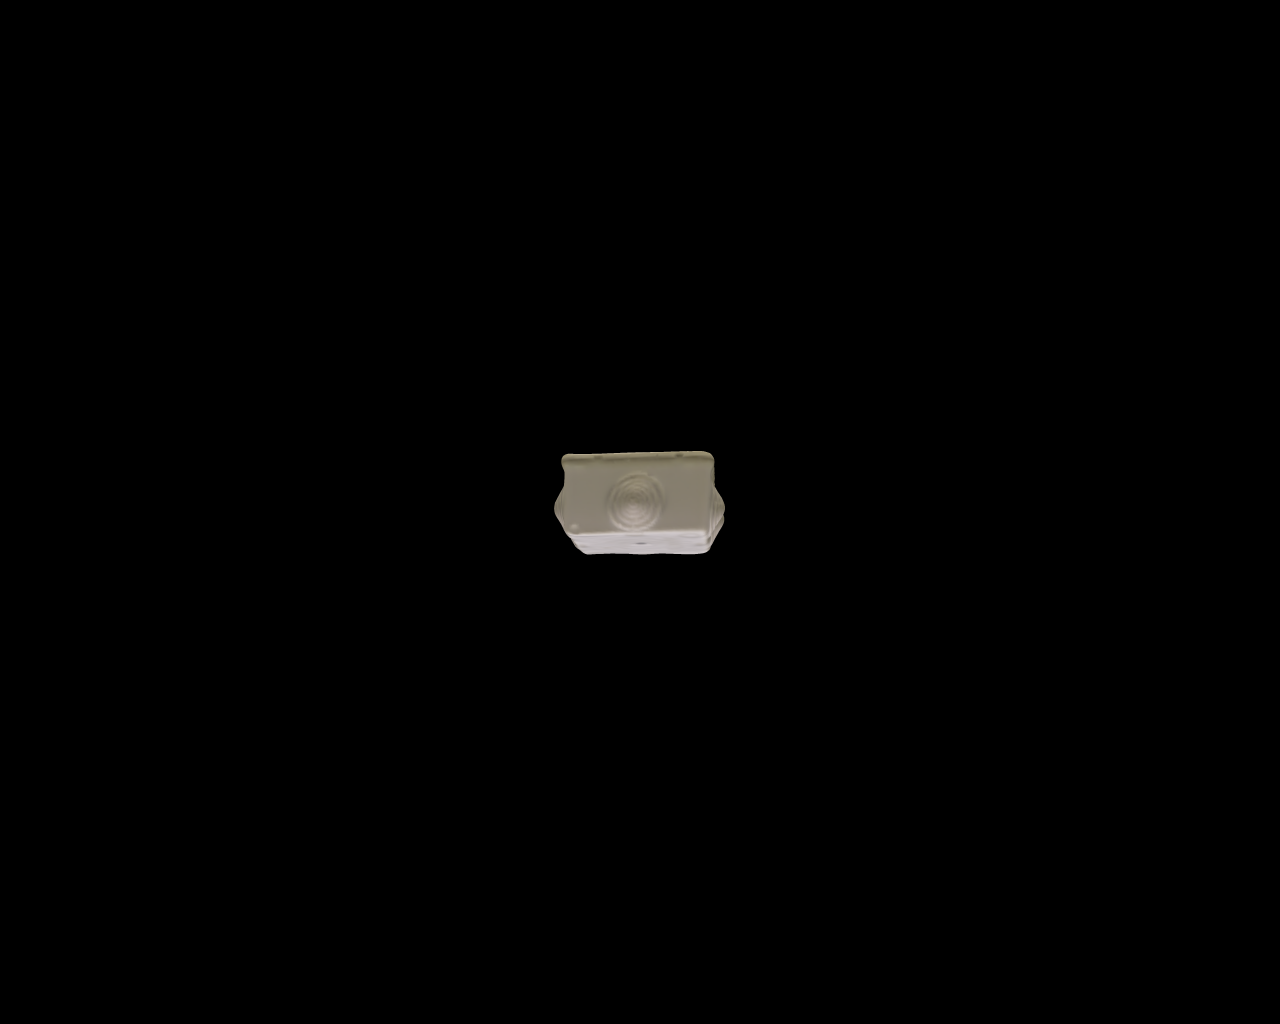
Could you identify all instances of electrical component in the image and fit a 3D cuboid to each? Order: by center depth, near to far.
[{"bbox_3d":[0.001,-0.003,0.650,0.100,0.048,0.099,-1,-11,4],"label":"electrical component"}]
